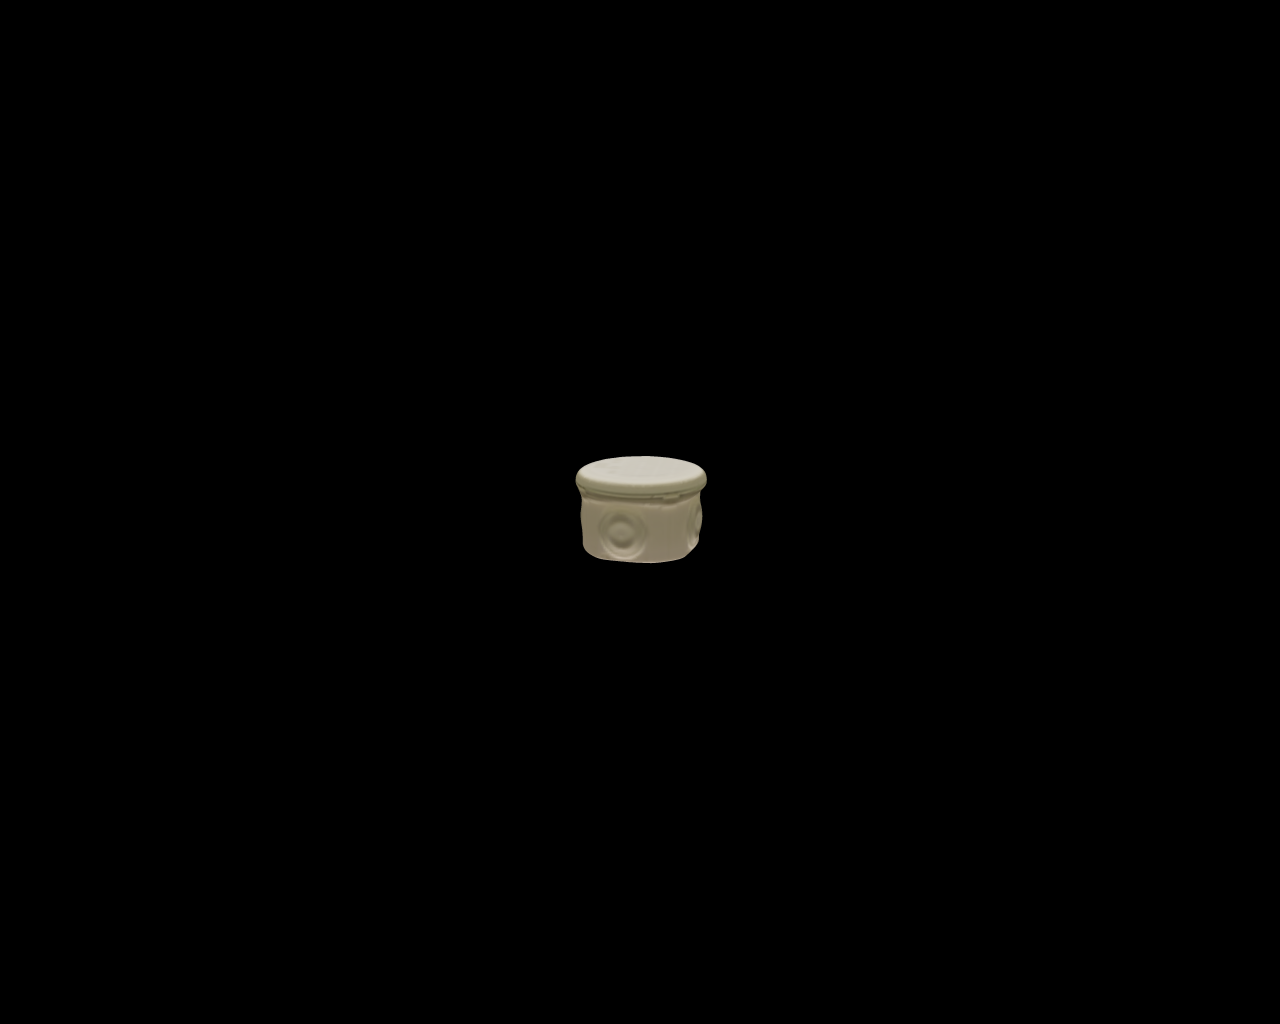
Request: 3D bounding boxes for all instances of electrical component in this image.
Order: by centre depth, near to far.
[{"bbox_3d":[0.001,-0.003,0.650,0.080,0.051,0.080,0,15,0],"label":"electrical component"}]
